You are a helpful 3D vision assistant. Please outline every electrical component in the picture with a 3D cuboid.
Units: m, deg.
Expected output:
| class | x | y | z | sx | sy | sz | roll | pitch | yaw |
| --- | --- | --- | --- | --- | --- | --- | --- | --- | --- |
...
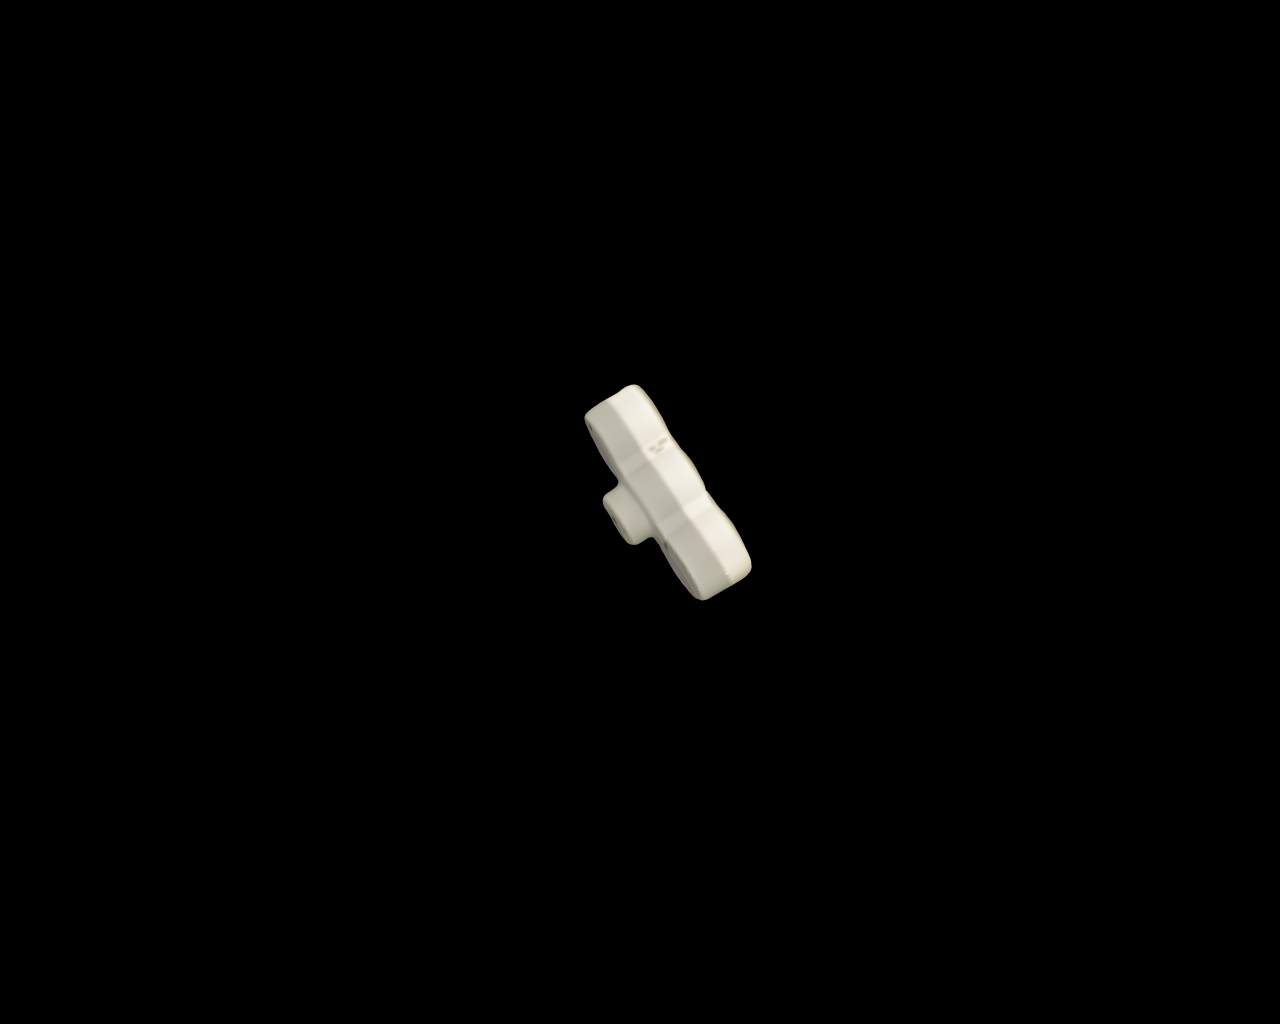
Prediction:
| class | x | y | z | sx | sy | sz | roll | pitch | yaw |
| --- | --- | --- | --- | --- | --- | --- | --- | --- | --- |
| electrical component | 0.001 | -0.003 | 0.650 | 0.074 | 0.138 | 0.052 | -31 | -11 | -7 |
